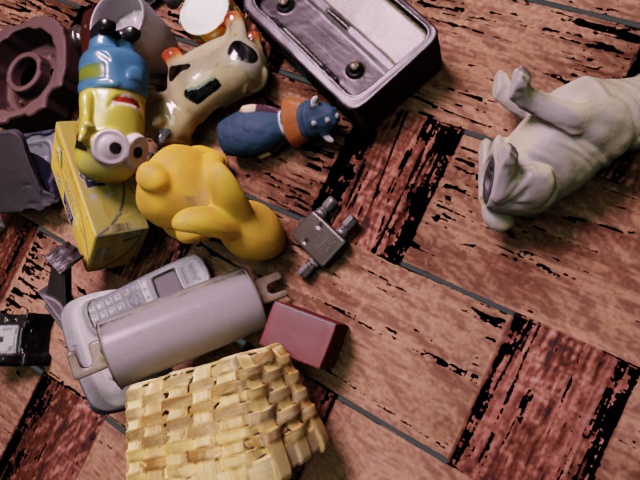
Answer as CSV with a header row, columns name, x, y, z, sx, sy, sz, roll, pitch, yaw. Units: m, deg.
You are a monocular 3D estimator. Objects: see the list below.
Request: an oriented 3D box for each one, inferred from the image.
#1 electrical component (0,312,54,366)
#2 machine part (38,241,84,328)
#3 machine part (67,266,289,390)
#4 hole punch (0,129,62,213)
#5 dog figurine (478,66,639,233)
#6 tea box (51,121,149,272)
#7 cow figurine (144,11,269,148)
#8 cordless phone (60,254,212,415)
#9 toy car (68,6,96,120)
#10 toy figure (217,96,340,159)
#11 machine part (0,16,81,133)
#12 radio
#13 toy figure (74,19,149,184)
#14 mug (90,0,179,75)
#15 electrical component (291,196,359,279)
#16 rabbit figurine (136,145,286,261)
name,x,y,z,sx,sy,sz,roll,pitch,yaw
electrical component,-0.427,0.136,0.729,0.119,0.047,0.075,-8,76,18
machine part,-0.329,0.063,0.686,0.084,0.039,0.138,50,135,26
machine part,-0.149,0.094,0.590,0.243,0.079,0.079,-21,71,-18
hole punch,-0.419,-0.101,0.763,0.142,0.092,0.115,-3,108,15
dog figurine,0.262,-0.083,0.522,0.191,0.121,0.172,9,116,3
tea box,-0.285,-0.057,0.686,0.170,0.068,0.098,62,141,19
cow figurine,-0.154,-0.185,0.684,0.195,0.085,0.127,-25,67,12
cordless phone,-0.201,0.109,0.648,0.184,0.088,0.146,-28,71,-4
toy car,-0.302,-0.231,0.756,0.089,0.053,0.202,-13,79,27
toy figure,-0.049,-0.139,0.647,0.155,0.064,0.058,-9,57,17
machine part,-0.428,-0.243,0.800,0.180,0.056,0.179,-4,77,17
radio,0.022,-0.248,0.638,0.131,0.073,0.230,-44,69,6
toy figure,-0.240,-0.155,0.623,0.082,0.089,0.180,0,83,-26
mug,-0.236,-0.252,0.709,0.081,0.107,0.109,8,86,21
electrical component,-0.001,-0.002,0.626,0.063,0.021,0.094,43,96,21
rabbit figurine,-0.114,-0.040,0.617,0.173,0.162,0.122,34,82,3
